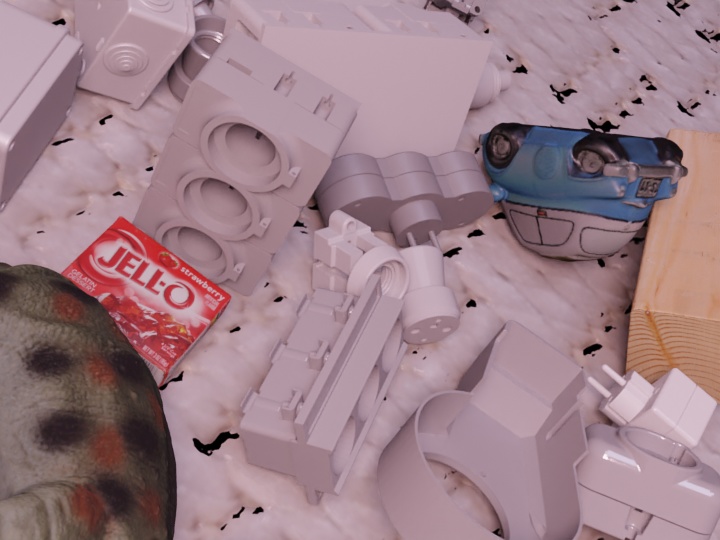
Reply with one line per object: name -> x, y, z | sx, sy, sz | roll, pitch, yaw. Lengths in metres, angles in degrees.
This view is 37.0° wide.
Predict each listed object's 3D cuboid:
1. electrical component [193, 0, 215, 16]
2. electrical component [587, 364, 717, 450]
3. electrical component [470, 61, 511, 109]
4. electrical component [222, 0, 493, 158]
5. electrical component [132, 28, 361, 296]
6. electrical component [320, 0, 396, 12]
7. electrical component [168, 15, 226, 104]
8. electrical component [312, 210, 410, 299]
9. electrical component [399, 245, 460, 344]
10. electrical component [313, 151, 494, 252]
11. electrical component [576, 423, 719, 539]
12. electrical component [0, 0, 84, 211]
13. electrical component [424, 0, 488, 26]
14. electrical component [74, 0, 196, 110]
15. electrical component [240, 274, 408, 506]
electrical component -> -0.130, -0.200, 0.807 | 0.062, 0.048, 0.048 | 48, 50, 6
electrical component -> 0.194, 0.096, 0.753 | 0.077, 0.065, 0.047 | 41, 49, 4
electrical component -> 0.097, -0.156, 0.894 | 0.062, 0.043, 0.043 | -11, 63, -33
electrical component -> -0.010, -0.132, 0.767 | 0.186, 0.105, 0.060 | -4, 37, -33
electrical component -> -0.076, -0.059, 0.666 | 0.089, 0.150, 0.061 | 30, 48, -6
electrical component -> -0.037, -0.216, 0.855 | 0.089, 0.061, 0.150 | -18, 67, -35
electrical component -> -0.111, -0.148, 0.773 | 0.045, 0.055, 0.045 | 14, 53, -19
electrical component -> 0.000, 0.000, 0.719 | 0.048, 0.066, 0.055 | -18, 35, -36
electrical component -> 0.042, 0.017, 0.744 | 0.045, 0.045, 0.055 | 1, 58, -27
electrical component -> 0.038, -0.042, 0.778 | 0.138, 0.052, 0.073 | -5, 61, -30
electrical component -> 0.184, 0.141, 0.698 | 0.095, 0.059, 0.054 | 21, 14, 7
electrical component -> -0.224, -0.101, 0.668 | 0.057, 0.078, 0.113 | 25, 50, -6
electrical component -> 0.088, -0.242, 0.928 | 0.042, 0.064, 0.081 | 24, 92, -9
electrical component -> -0.158, -0.174, 0.740 | 0.048, 0.100, 0.099 | 14, 52, -35
electrical component -> -0.021, 0.069, 0.658 | 0.063, 0.078, 0.121 | 12, 47, 18
